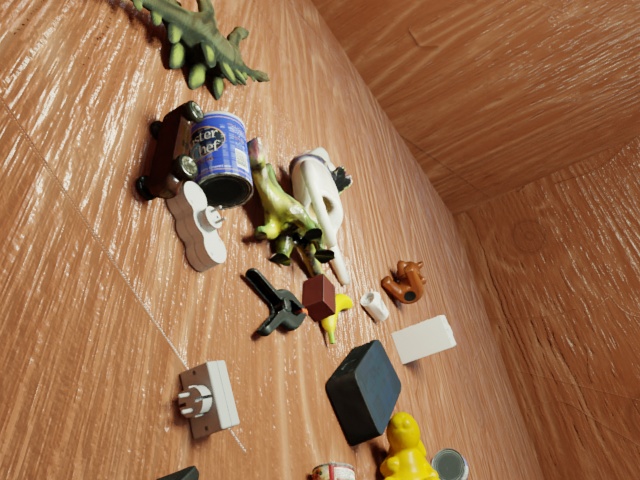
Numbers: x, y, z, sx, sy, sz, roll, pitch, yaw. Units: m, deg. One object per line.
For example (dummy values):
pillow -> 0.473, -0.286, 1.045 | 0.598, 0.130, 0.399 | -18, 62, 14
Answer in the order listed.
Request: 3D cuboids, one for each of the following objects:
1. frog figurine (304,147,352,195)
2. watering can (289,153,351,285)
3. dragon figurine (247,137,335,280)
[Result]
frog figurine -> -0.005, -0.181, 1.379 | 0.161, 0.121, 0.137 | 34, 16, 28
watering can -> 0.004, -0.062, 1.226 | 0.230, 0.104, 0.339 | -105, 177, -46
dragon figurine -> -0.067, -0.062, 1.075 | 0.402, 0.122, 0.248 | 62, 7, -57
